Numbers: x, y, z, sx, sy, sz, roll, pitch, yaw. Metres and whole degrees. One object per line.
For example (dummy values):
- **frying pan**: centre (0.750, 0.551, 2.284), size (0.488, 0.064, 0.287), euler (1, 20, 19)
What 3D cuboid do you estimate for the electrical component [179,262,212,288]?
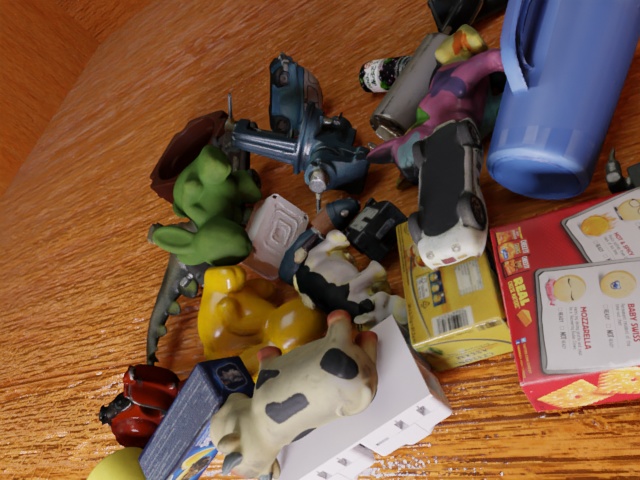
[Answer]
- **electrical component**: centre (-0.177, 0.045, 0.835), size (0.094, 0.021, 0.063), euler (-48, 55, 1)

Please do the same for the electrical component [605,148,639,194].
- **electrical component**: centre (0.329, -0.062, 0.522), size (0.102, 0.045, 0.078), euler (-18, 44, 34)

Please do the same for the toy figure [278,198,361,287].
- **toy figure**: centre (-0.001, -0.001, 0.766), size (0.154, 0.058, 0.064), euler (-54, 11, 10)

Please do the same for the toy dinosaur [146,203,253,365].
- **toy dinosaur**: centre (-0.213, 0.008, 0.950), size (0.199, 0.105, 0.471), euler (6, 66, 43)

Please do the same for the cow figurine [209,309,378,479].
- **cow figurine**: centre (-0.030, 0.167, 0.540), size (0.195, 0.085, 0.127), euler (-30, 34, 21)

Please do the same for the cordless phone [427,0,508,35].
- **cordless phone**: centre (0.272, -0.419, 0.891), size (0.184, 0.088, 0.147), euler (-19, 44, 17)

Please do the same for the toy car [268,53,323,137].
- **toy car**: centre (-0.046, -0.269, 1.025), size (0.103, 0.161, 0.109), euler (-1, 31, -11)

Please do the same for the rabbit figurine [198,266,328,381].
- **rabbit figurine**: centre (-0.075, 0.114, 0.712), size (0.173, 0.121, 0.162), euler (1, 59, 23)

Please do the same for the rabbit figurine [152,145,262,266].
- **rabbit figurine**: centre (-0.163, -0.029, 0.782), size (0.159, 0.121, 0.170), euler (-29, 53, 7)

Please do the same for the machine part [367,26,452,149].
- **machine part**: centre (0.151, -0.229, 0.822), size (0.079, 0.079, 0.243), euler (18, 70, 51)

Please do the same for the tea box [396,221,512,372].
- **tea box**: centre (0.145, 0.045, 0.586), size (0.098, 0.068, 0.170), euler (-22, 42, 25)

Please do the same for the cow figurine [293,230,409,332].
- **cow figurine**: centre (0.039, 0.068, 0.648), size (0.098, 0.068, 0.168), euler (-38, 48, -12)

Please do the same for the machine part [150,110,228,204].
- **machine part**: centre (-0.265, -0.174, 1.177), size (0.202, 0.087, 0.201), euler (-5, 54, 44)

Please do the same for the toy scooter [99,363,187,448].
- **toy scooter**: centre (-0.243, 0.228, 0.751), size (0.184, 0.135, 0.075), euler (-34, 41, 20)

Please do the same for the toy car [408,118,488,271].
- **toy car**: centre (0.141, -0.058, 0.587), size (0.073, 0.056, 0.202), euler (-21, 41, 34)

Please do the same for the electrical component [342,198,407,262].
- **electrical component**: centre (0.078, -0.013, 0.694), size (0.075, 0.047, 0.119), euler (-51, 17, -5)

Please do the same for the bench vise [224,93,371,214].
- **bench vise**: centre (-0.040, -0.143, 0.845), size (0.241, 0.128, 0.224), euler (14, 47, 2)

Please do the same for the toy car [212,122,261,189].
- **toy car**: centre (-0.149, -0.138, 0.935), size (0.089, 0.053, 0.202), euler (-15, 45, 12)

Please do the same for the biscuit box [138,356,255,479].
- **biscuit box**: centre (-0.150, 0.228, 0.652), size (0.063, 0.059, 0.202), euler (52, 122, 31)

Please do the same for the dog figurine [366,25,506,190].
- **dog figurine**: centre (0.163, -0.170, 0.737), size (0.219, 0.108, 0.192), euler (-39, 38, 16)
